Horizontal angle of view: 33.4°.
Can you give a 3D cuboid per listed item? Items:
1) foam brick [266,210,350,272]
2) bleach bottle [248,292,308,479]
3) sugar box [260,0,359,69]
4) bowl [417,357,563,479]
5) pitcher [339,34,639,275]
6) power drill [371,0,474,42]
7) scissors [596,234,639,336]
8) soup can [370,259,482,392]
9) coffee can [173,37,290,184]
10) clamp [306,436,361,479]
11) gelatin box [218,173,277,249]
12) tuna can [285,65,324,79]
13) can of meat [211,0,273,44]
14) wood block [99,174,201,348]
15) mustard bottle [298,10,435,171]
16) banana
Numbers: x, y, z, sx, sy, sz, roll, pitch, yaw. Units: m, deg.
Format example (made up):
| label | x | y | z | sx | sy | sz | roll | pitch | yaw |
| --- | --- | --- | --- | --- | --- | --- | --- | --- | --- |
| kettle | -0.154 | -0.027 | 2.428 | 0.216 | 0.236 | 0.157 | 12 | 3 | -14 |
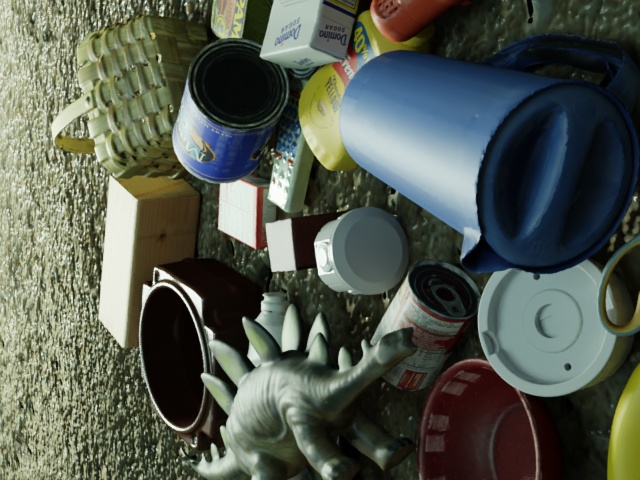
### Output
| label | x | y | z | sx | sy | sz | roll | pitch | yaw |
| --- | --- | --- | --- | --- | --- | --- | --- | --- | --- |
| foam brick | -0.007 | 0.001 | 1.053 | 0.053 | 0.078 | 0.051 | -7 | 91 | 57 |
| bleach bottle | -0.054 | 0.182 | 1.174 | 0.103 | 0.067 | 0.251 | 11 | 103 | 56 |
| sugar box | 0.004 | -0.247 | 0.973 | 0.093 | 0.048 | 0.176 | 6 | 83 | 58 |
| bowl | 0.144 | 0.176 | 0.858 | 0.162 | 0.055 | 0.162 | -15 | 72 | 60 |
| pitcher | 0.118 | -0.081 | 0.802 | 0.243 | 0.149 | 0.145 | -144 | 48 | -59 |
| power drill | 0.094 | -0.276 | 0.846 | 0.185 | 0.057 | 0.188 | -34 | 61 | 32 |
| scissors | 0.252 | -0.018 | 0.698 | 0.096 | 0.016 | 0.202 | 29 | 103 | 14 |
| soup can | 0.089 | 0.076 | 0.928 | 0.068 | 0.068 | 0.102 | 58 | 139 | 34 |
| coffee can | -0.095 | -0.131 | 1.109 | 0.140 | 0.102 | 0.103 | 126 | 130 | -67 |
| clamp | 0.024 | 0.242 | 1.084 | 0.172 | 0.039 | 0.120 | -33 | 68 | 54 |
| gelatin box | -0.081 | -0.037 | 1.204 | 0.089 | 0.030 | 0.073 | 26 | 119 | 52 |
| tuna can | -0.007 | -0.203 | 1.055 | 0.086 | 0.033 | 0.086 | 16 | 109 | 55 |
| can of meat | -0.072 | -0.248 | 1.127 | 0.084 | 0.057 | 0.102 | 43 | 129 | 48 |
| wood block | -0.220 | 0.024 | 1.372 | 0.090 | 0.090 | 0.206 | 38 | 125 | 48 |
| mustard bottle | 0.048 | -0.150 | 0.959 | 0.192 | 0.058 | 0.096 | -48 | 51 | 49 |
| banana | 0.235 | 0.167 | 0.754 | 0.070 | 0.037 | 0.198 | -6 | 92 | 39 |
